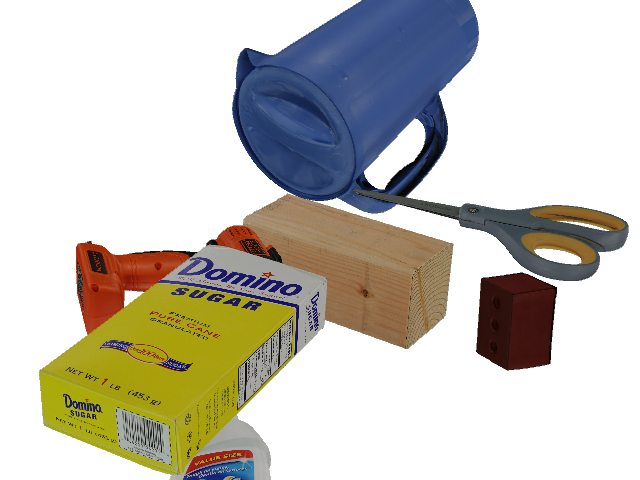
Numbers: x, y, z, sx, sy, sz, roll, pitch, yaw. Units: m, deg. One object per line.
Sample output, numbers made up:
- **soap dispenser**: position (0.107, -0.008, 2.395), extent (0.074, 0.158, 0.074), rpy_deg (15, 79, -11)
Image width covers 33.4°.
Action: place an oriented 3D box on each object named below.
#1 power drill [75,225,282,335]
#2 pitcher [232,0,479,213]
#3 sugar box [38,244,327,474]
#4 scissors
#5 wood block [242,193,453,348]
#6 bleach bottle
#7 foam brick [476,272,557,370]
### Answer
- **power drill**: position (-0.119, 0.044, 0.954), extent (0.187, 0.057, 0.185), rpy_deg (-3, 23, -19)
- **pitcher**: position (0.049, -0.143, 0.977), extent (0.145, 0.149, 0.242), rpy_deg (17, 44, 34)
- **sugar box**: position (-0.075, 0.063, 0.642), extent (0.093, 0.048, 0.176), rpy_deg (16, 33, 22)
- **scissors**: position (0.113, -0.007, 0.753), extent (0.202, 0.016, 0.096), rpy_deg (5, 30, 12)
- **wood block**: position (0.025, 0.029, 1.132), extent (0.206, 0.091, 0.090), rpy_deg (18, 30, 29)
- **bleach bottle**: position (-0.088, 0.215, 0.844), extent (0.102, 0.068, 0.251), rpy_deg (-2, 25, -3)
- **foam brick**: position (0.182, 0.075, 0.999), extent (0.051, 0.078, 0.053), rpy_deg (-8, 18, -26)
